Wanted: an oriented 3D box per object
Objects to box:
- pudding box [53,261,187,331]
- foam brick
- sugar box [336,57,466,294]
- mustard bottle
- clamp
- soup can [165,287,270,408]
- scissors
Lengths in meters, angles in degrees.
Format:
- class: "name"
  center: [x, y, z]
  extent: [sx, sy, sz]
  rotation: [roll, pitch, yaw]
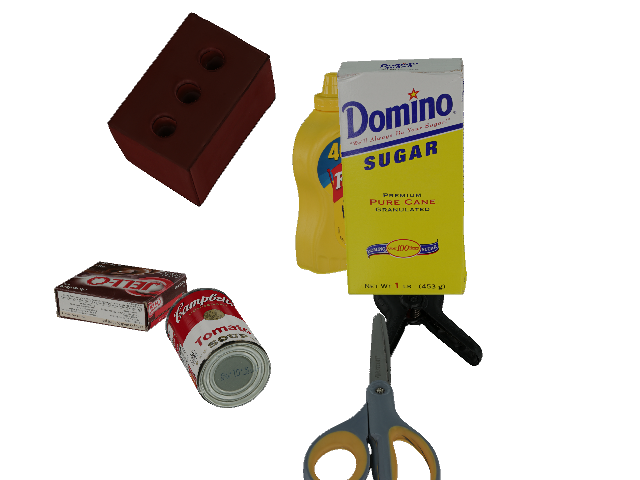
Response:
- class: "pudding box"
  center: [-0.212, 0.059, 1.139]
  extent: [0.114, 0.039, 0.090]
  rotation: [5, 18, 20]
- class: "foam brick"
  center: [-0.067, -0.069, 0.569]
  extent: [0.053, 0.078, 0.051]
  rotation: [31, -13, 10]
- class: "sugar box"
  center: [0.063, -0.046, 0.807]
  extent: [0.093, 0.176, 0.048]
  rotation: [-1, 23, 8]
- class: "mustard bottle"
  center: [0.017, -0.069, 1.051]
  extent: [0.096, 0.192, 0.058]
  rotation: [-16, 22, -36]
- class: "clamp"
  center: [0.113, 0.080, 1.180]
  extent: [0.120, 0.171, 0.039]
  rotation: [5, -43, -5]
- class: "soup can"
  center: [-0.092, 0.095, 0.947]
  extent: [0.068, 0.068, 0.102]
  rotation: [0, 24, -25]
- class: "scissors"
  center: [0.024, 0.115, 0.735]
  extent: [0.096, 0.016, 0.202]
  rotation: [-6, 33, -11]
